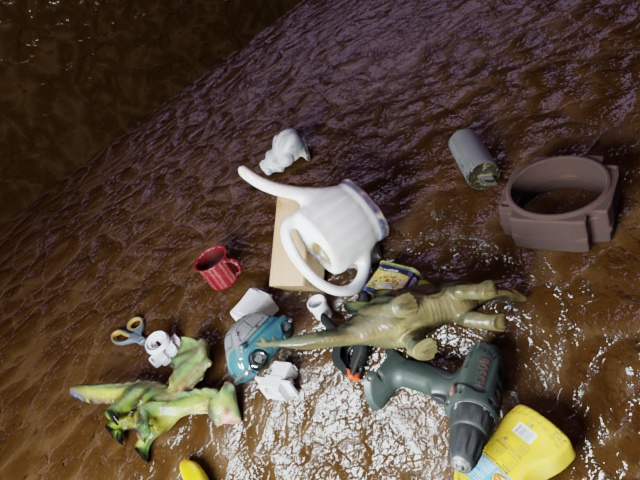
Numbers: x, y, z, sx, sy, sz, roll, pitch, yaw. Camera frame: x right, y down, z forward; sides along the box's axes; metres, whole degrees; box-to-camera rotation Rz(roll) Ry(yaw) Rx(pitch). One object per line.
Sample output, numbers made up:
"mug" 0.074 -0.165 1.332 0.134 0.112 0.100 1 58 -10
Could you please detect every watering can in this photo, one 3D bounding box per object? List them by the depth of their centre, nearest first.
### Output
"watering can" 0.003 -0.054 1.069 0.227 0.348 0.102 -35 -1 -27

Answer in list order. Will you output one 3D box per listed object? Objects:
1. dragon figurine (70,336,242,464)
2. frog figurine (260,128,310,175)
"dragon figurine" -0.325 0.297 1.057 0.412 0.119 0.247 16 46 36
"frog figurine" -0.121 -0.281 1.627 0.160 0.120 0.140 -18 54 -5
